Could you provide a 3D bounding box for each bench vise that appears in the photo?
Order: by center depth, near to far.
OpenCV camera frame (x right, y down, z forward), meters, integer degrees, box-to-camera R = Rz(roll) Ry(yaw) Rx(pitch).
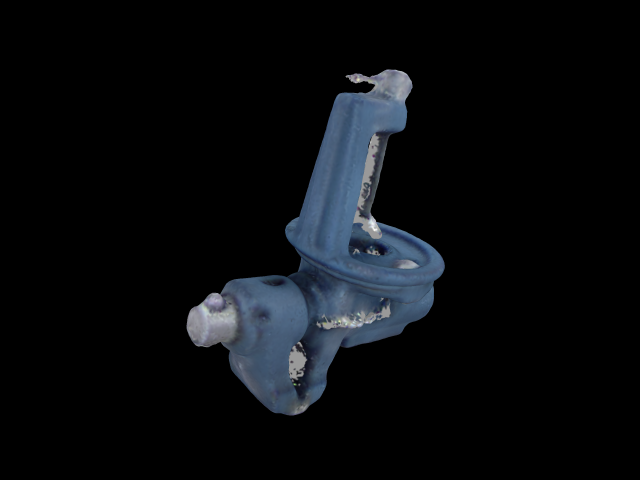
[{"bbox_3d":[0.014,0.005,0.394,0.121,0.220,0.208,17,34,28],"label":"bench vise"}]
